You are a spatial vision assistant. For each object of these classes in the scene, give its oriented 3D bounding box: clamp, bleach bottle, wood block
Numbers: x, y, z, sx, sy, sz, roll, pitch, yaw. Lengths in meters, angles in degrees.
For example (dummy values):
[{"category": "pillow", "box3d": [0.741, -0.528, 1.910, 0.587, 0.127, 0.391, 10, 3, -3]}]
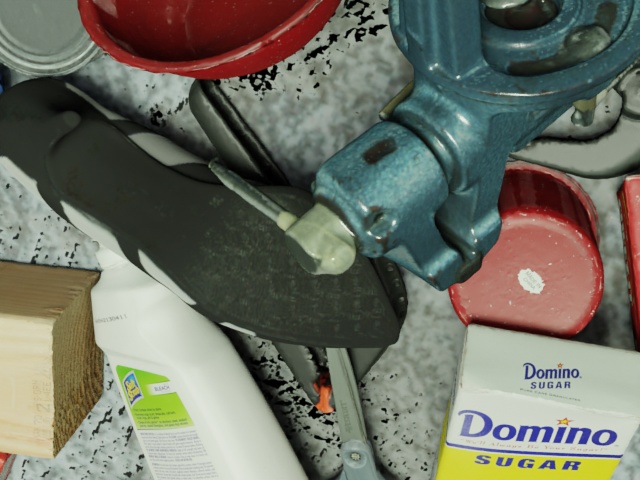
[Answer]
[{"category": "clamp", "box3d": [-0.004, 0.001, 0.627, 0.165, 0.036, 0.210, 12, 114, 13]}, {"category": "bleach bottle", "box3d": [-0.070, 0.107, 0.646, 0.103, 0.067, 0.251, -14, 102, 40]}, {"category": "wood block", "box3d": [-0.246, 0.063, 0.657, 0.206, 0.090, 0.090, 6, 108, 7]}, {"category": "clamp", "box3d": [0.181, -0.073, 0.571, 0.172, 0.039, 0.120, -30, 83, 19]}]

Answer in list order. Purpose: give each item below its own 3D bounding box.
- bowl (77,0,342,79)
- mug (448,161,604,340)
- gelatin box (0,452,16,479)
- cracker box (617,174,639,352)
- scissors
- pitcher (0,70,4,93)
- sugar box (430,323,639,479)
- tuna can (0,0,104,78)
[{"category": "bowl", "box3d": [-0.042, -0.140, 0.551, 0.162, 0.162, 0.055, -19, 148, 14]}, {"category": "mug", "box3d": [0.109, 0.021, 0.594, 0.093, 0.081, 0.117, 17, 110, 2]}, {"category": "gelatin box", "box3d": [-0.252, 0.160, 0.722, 0.073, 0.030, 0.089, 25, 110, 1]}, {"category": "cracker box", "box3d": [0.274, 0.037, 0.557, 0.214, 0.072, 0.164, -6, 85, 11]}, {"category": "scissors", "box3d": [0.008, 0.140, 0.662, 0.096, 0.016, 0.201, -17, 117, 21]}, {"category": "pitcher", "box3d": [-0.306, -0.105, 0.586, 0.243, 0.149, 0.145, 25, 109, -4]}, {"category": "sugar box", "box3d": [0.114, 0.119, 0.600, 0.093, 0.048, 0.176, 9, 144, 6]}, {"category": "tuna can", "box3d": [-0.154, -0.137, 0.606, 0.086, 0.033, 0.086, 3, 108, 8]}]
